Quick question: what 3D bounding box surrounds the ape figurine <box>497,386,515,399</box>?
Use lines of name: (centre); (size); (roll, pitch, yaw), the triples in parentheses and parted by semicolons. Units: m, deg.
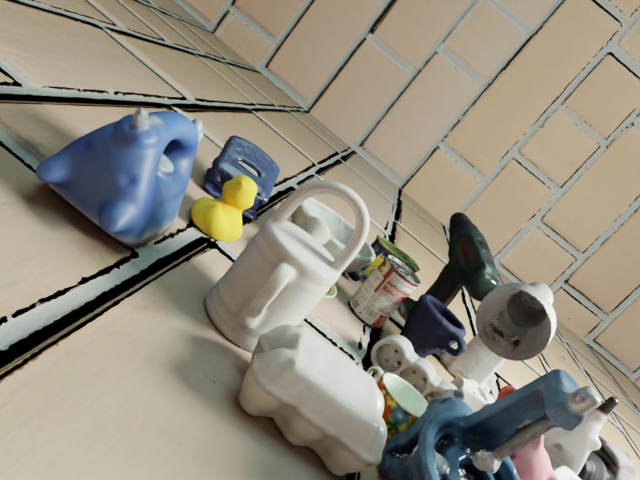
ape figurine: (0.349, 0.276, 0.974); (0.076, 0.092, 0.077); (35, 16, -16)

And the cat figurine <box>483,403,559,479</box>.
cat figurine: (0.215, 0.252, 0.672); (0.067, 0.117, 0.127); (29, 19, -36)

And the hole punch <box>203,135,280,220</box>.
hole punch: (-0.123, -0.103, 0.928); (0.109, 0.091, 0.101); (35, 16, -19)

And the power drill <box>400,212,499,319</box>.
power drill: (0.238, 0.067, 1.079); (0.076, 0.208, 0.229); (33, 16, -24)

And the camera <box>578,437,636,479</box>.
camera: (0.423, 0.354, 0.912); (0.137, 0.100, 0.143); (30, 18, -33)

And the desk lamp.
desk lamp: (0.310, 0.159, 0.978); (0.117, 0.213, 0.204); (44, 16, 17)

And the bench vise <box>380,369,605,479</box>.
bench vise: (0.137, 0.174, 0.512); (0.122, 0.219, 0.207); (34, 16, -21)

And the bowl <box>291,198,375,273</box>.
bowl: (0.009, 0.003, 0.972); (0.168, 0.074, 0.167); (37, 15, -11)

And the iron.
iron: (-0.187, -0.091, 0.646); (0.118, 0.141, 0.258); (39, 15, -2)

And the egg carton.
egg carton: (-0.003, 0.148, 0.542); (0.150, 0.069, 0.107); (37, 15, -9)

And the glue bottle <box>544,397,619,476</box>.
glue bottle: (0.357, 0.284, 0.813); (0.078, 0.173, 0.037); (42, 15, 9)

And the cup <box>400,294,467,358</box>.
cup: (0.171, 0.154, 0.888); (0.092, 0.095, 0.117); (28, 19, -37)

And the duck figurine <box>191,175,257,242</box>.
duck figurine: (-0.124, -0.051, 0.789); (0.077, 0.086, 0.105); (41, 15, 4)

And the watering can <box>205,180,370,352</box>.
watering can: (-0.028, 0.017, 0.615); (0.101, 0.194, 0.172); (33, 16, -23)
